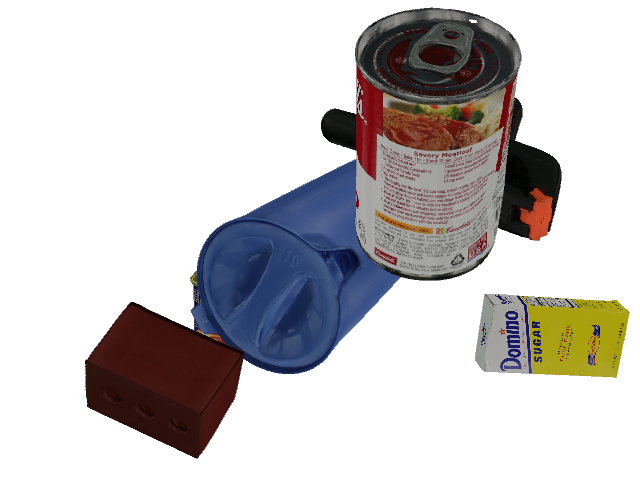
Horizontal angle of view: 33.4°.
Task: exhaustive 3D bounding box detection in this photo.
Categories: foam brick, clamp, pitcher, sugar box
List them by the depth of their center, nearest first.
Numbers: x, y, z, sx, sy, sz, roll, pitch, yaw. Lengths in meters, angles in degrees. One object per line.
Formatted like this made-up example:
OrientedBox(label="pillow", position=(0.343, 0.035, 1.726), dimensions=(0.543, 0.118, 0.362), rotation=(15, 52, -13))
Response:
OrientedBox(label="foam brick", position=(-0.093, 0.083, 0.636), dimensions=(0.078, 0.053, 0.051), rotation=(22, 48, 10))
OrientedBox(label="clamp", position=(0.096, -0.057, 0.751), dimensions=(0.164, 0.036, 0.210), rotation=(-5, 27, -10))
OrientedBox(label="pitcher", position=(0.004, 0.008, 0.930), dimensions=(0.149, 0.145, 0.242), rotation=(24, 31, 21))
OrientedBox(label="sugar box", position=(0.287, 0.119, 1.329), dimensions=(0.176, 0.093, 0.048), rotation=(2, 18, -10))

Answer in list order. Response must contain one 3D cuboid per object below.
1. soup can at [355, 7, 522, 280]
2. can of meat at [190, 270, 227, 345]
OrientedBox(label="soup can", position=(0.049, -0.041, 0.470), dimensions=(0.068, 0.102, 0.068), rotation=(-1, 43, 1))
OrientedBox(label="can of meat", position=(-0.089, 0.079, 1.161), dimensions=(0.102, 0.084, 0.057), rotation=(3, 15, 7))
